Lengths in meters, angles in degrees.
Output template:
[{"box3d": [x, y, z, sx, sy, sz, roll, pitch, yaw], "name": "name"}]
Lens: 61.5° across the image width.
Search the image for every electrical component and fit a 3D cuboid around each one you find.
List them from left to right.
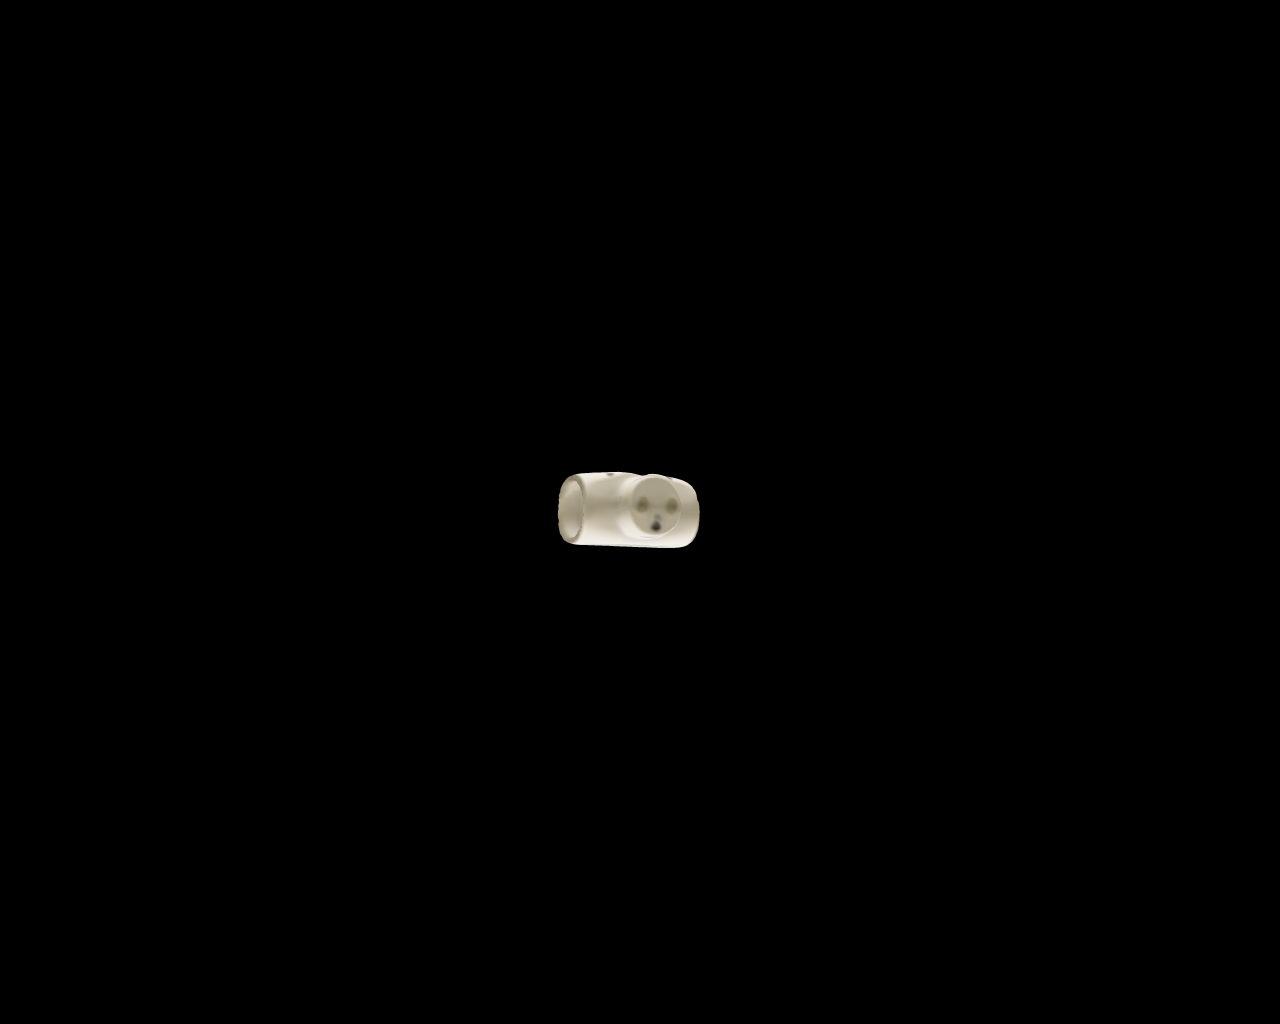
[{"box3d": [0.001, -0.003, 0.650, 0.077, 0.043, 0.079, 3, -7, -26], "name": "electrical component"}]
